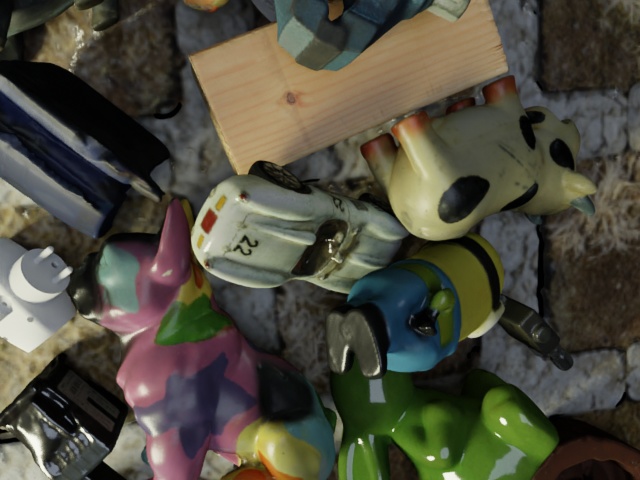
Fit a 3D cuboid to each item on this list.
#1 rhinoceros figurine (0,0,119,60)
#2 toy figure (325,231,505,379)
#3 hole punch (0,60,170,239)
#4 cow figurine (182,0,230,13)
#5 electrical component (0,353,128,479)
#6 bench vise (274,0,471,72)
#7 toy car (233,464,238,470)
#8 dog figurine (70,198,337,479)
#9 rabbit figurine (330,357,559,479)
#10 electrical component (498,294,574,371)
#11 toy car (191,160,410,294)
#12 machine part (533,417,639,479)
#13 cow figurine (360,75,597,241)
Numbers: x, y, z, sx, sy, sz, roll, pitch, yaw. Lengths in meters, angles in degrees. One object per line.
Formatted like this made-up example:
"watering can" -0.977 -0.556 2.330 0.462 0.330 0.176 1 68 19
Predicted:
"rhinoceros figurine" -0.231 -0.172 0.357 0.190 0.073 0.112 -22 102 -8
"toy figure" 0.081 0.046 0.408 0.180 0.082 0.089 -11 117 -45
"hole punch" -0.178 -0.055 0.366 0.142 0.116 0.092 42 96 -13
"cow figurine" -0.100 -0.242 0.373 0.068 0.098 0.167 -20 108 37
"electrical component" -0.179 0.150 0.408 0.048 0.075 0.119 -45 99 -2
"bench vise" 0.008 -0.228 0.294 0.224 0.129 0.240 20 93 -2
"toy car" -0.005 0.254 0.466 0.202 0.053 0.089 20 83 -9
"dog figurine" -0.080 0.078 0.402 0.192 0.108 0.219 0 95 -7
"rabbit figurine" 0.077 0.153 0.456 0.170 0.121 0.159 35 97 5
"electrical component" 0.179 0.074 0.472 0.021 0.063 0.094 -44 102 -2
"toy car" -0.001 -0.001 0.388 0.201 0.056 0.073 11 119 -49
"machine part" 0.245 0.260 0.514 0.179 0.056 0.179 -1 96 -10
"cow figurine" 0.138 -0.055 0.421 0.195 0.085 0.127 -24 95 -30
